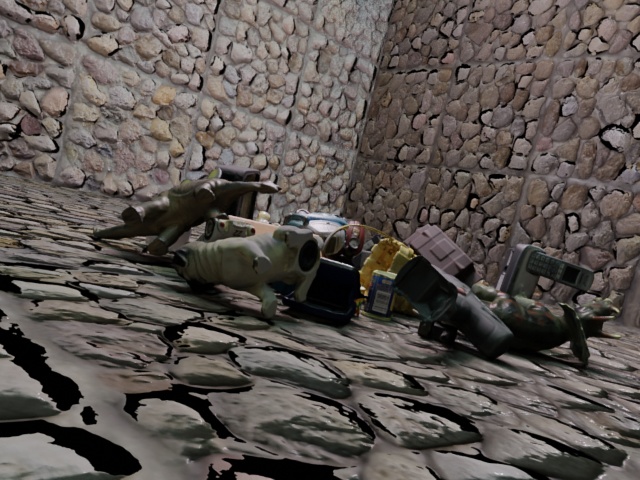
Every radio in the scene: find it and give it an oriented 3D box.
[{"bbox_3d":[-0.204,-0.056,1.229,0.073,0.229,0.131,10,5,9],"label":"radio"}]

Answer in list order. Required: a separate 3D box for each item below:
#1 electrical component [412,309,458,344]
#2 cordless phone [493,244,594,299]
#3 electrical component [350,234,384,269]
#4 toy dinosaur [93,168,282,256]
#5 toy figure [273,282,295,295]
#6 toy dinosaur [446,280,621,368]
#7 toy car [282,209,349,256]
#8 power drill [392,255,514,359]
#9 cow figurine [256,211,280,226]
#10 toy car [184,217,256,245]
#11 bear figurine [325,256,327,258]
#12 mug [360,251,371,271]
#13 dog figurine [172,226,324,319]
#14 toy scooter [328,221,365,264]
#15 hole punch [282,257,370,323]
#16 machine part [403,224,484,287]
[{"bbox_3d":[0.203,0.149,0.944,0.078,0.045,0.102,14,2,28],"label":"electrical component"},{"bbox_3d":[0.486,0.097,1.167,0.184,0.146,0.089,19,2,3],"label":"cordless phone"},{"bbox_3d":[0.140,0.069,1.390,0.115,0.134,0.058,-32,-21,22],"label":"electrical component"},{"bbox_3d":[-0.291,-0.053,1.061,0.472,0.105,0.198,-12,20,16],"label":"toy dinosaur"},{"bbox_3d":[-0.016,0.083,1.020,0.154,0.064,0.058,11,-11,-39],"label":"toy figure"},{"bbox_3d":[0.376,0.158,1.029,0.405,0.131,0.192,7,4,-16],"label":"toy dinosaur"},{"bbox_3d":[-0.003,-0.004,1.224,0.162,0.109,0.103,3,22,-21],"label":"toy car"},{"bbox_3d":[0.205,0.096,0.897,0.207,0.086,0.232,35,11,-50],"label":"power drill"},{"bbox_3d":[-0.129,0.006,1.204,0.098,0.167,0.068,23,-41,2],"label":"cow figurine"},{"bbox_3d":[-0.180,0.014,0.929,0.073,0.056,0.202,11,-26,-31],"label":"toy car"},{"bbox_3d":[-0.083,0.029,1.329,0.196,0.120,0.132,8,-1,-7],"label":"bear figurine"},{"bbox_3d":[0.146,0.086,1.312,0.110,0.107,0.081,13,1,10],"label":"mug"},{"bbox_3d":[-0.111,0.023,0.829,0.191,0.121,0.172,16,23,37],"label":"dog figurine"},{"bbox_3d":[0.055,0.046,1.332,0.075,0.183,0.135,23,26,-10],"label":"toy scooter"},{"bbox_3d":[0.005,0.093,0.884,0.142,0.092,0.115,12,-25,13],"label":"hole punch"},{"bbox_3d":[0.287,0.078,1.254,0.201,0.087,0.201,51,-5,35],"label":"machine part"}]
